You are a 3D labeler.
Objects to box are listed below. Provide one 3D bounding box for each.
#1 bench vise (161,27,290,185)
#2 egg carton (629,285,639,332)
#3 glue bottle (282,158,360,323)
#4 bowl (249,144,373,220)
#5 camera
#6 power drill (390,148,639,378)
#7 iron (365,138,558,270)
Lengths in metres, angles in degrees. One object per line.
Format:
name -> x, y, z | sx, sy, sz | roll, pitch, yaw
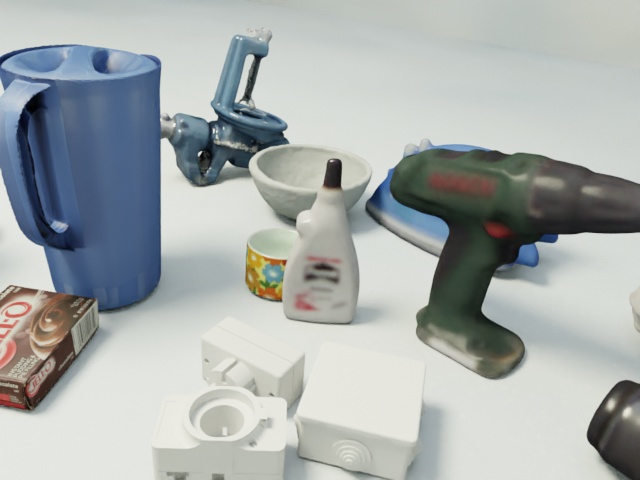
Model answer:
bench vise -> -0.130, -0.193, 0.836 | 0.121, 0.220, 0.208 | 27, 36, 34
egg carton -> 0.380, 0.092, 0.563 | 0.107, 0.069, 0.150 | 2, 29, -6
glue bottle -> 0.005, 0.002, 0.555 | 0.078, 0.173, 0.037 | 3, 29, -4
bowl -> -0.014, -0.071, 0.785 | 0.167, 0.075, 0.167 | 4, 29, -2
camera -> 0.281, 0.149, 0.412 | 0.143, 0.101, 0.136 | -19, 37, -36
power drill -> 0.161, 0.015, 0.522 | 0.228, 0.208, 0.076 | 27, 36, 34
iron -> 0.174, -0.063, 0.733 | 0.257, 0.141, 0.119 | 22, 33, 28
